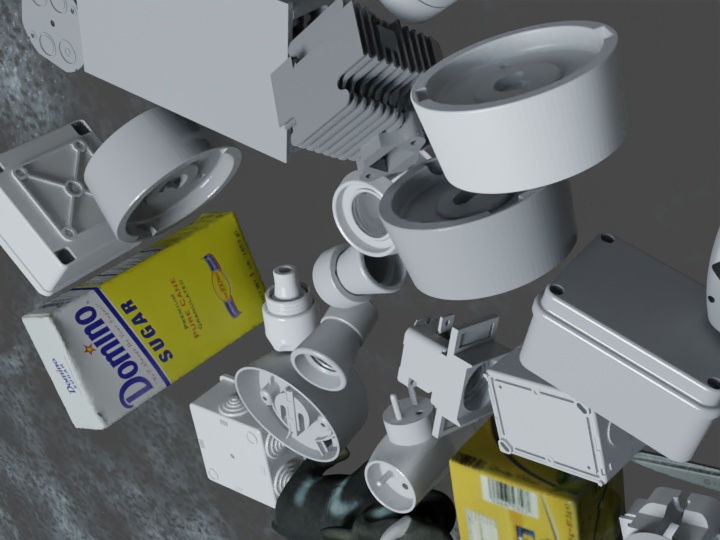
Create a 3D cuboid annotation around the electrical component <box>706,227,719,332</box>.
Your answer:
[{"bbox_3d":[0.219,0.000,0.535,0.079,0.043,0.077,22,130,31],"label":"electrical component"}]

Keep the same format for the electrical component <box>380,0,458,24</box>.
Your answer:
[{"bbox_3d":[0.002,-0.197,0.590,0.074,0.052,0.138,-25,99,48],"label":"electrical component"}]

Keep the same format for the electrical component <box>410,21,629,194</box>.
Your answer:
[{"bbox_3d":[0.086,-0.079,0.557,0.108,0.108,0.060,5,126,41],"label":"electrical component"}]

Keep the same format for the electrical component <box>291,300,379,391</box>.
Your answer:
[{"bbox_3d":[-0.015,0.047,0.764,0.044,0.065,0.044,22,145,16],"label":"electrical component"}]

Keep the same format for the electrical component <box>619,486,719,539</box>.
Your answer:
[{"bbox_3d":[0.195,0.175,0.667,0.078,0.057,0.058,5,120,40],"label":"electrical component"}]

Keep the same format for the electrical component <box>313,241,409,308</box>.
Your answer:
[{"bbox_3d":[0.000,0.000,0.734,0.055,0.045,0.045,-22,101,49],"label":"electrical component"}]

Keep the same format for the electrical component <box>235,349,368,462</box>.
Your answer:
[{"bbox_3d":[-0.045,0.102,0.831,0.099,0.064,0.099,23,130,30],"label":"electrical component"}]

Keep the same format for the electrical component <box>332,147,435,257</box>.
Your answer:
[{"bbox_3d":[0.020,-0.043,0.676,0.058,0.057,0.078,45,138,10],"label":"electrical component"}]

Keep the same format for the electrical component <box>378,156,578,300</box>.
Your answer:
[{"bbox_3d":[0.071,-0.025,0.608,0.108,0.108,0.060,3,125,41],"label":"electrical component"}]

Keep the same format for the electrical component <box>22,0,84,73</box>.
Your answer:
[{"bbox_3d":[-0.206,-0.188,0.788,0.080,0.051,0.080,23,131,30],"label":"electrical component"}]

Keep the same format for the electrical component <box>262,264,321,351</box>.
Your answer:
[{"bbox_3d":[-0.052,0.027,0.801,0.043,0.043,0.062,16,126,35],"label":"electrical component"}]

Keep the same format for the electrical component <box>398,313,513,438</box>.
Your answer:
[{"bbox_3d":[0.061,0.065,0.716,0.064,0.042,0.081,29,120,40],"label":"electrical component"}]

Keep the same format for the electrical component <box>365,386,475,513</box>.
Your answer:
[{"bbox_3d":[0.039,0.115,0.754,0.043,0.077,0.079,4,119,41],"label":"electrical component"}]

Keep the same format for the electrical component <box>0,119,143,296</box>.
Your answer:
[{"bbox_3d":[-0.240,-0.052,0.871,0.108,0.109,0.056,51,136,3],"label":"electrical component"}]

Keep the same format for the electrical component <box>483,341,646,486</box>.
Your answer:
[{"bbox_3d":[0.126,0.081,0.668,0.096,0.061,0.061,12,125,46],"label":"electrical component"}]

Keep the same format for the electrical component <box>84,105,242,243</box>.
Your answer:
[{"bbox_3d":[-0.146,-0.076,0.772,0.060,0.108,0.108,52,139,10],"label":"electrical component"}]

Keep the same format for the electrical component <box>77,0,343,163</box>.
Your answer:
[{"bbox_3d":[-0.099,-0.159,0.703,0.186,0.060,0.105,26,132,27],"label":"electrical component"}]

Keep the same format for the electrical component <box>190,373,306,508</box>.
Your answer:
[{"bbox_3d":[-0.094,0.146,0.918,0.100,0.048,0.099,14,126,36],"label":"electrical component"}]

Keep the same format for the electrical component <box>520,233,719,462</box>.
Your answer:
[{"bbox_3d":[0.156,0.040,0.594,0.113,0.078,0.057,32,138,22],"label":"electrical component"}]
